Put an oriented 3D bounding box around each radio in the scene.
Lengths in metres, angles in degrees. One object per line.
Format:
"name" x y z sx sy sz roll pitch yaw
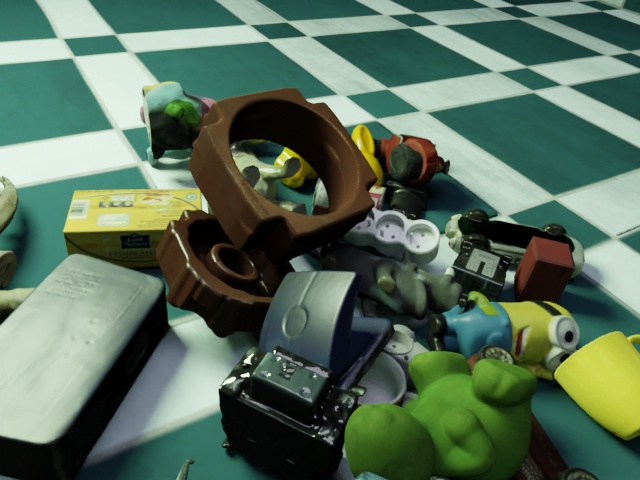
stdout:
"radio" -0.257 0.119 0.547 0.131 0.073 0.230 13 40 6

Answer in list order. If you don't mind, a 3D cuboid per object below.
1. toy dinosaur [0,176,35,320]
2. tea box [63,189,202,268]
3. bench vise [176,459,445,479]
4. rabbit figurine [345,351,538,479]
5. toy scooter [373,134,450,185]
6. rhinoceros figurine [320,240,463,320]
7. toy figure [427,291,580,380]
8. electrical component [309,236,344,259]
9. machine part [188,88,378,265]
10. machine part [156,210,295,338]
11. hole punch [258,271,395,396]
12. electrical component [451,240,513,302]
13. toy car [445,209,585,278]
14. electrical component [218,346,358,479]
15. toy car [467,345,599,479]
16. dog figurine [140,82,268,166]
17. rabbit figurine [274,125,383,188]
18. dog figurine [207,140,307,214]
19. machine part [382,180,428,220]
"toy dinosaur" -0.422 0.053 0.580 0.199 0.104 0.472 6 34 3
"tea box" -0.243 -0.017 0.722 0.170 0.068 0.098 0 39 -12
"bench vise" 0.000 0.214 0.354 0.224 0.240 0.129 27 36 -1
"rabbit figurine" 0.086 0.177 0.465 0.170 0.159 0.121 2 5 -36
"toy scooter" 0.166 -0.142 0.937 0.135 0.075 0.184 3 20 -24
"rhinoceros figurine" 0.085 0.056 0.691 0.191 0.073 0.112 17 25 18
"toy figure" 0.217 0.107 0.639 0.180 0.082 0.089 2 38 -3
"electrical component" -0.002 -0.002 0.784 0.063 0.021 0.094 -21 47 -31
"machine part" -0.045 -0.083 0.673 0.201 0.087 0.201 -24 77 -38
"machine part" -0.106 0.037 0.637 0.179 0.056 0.179 29 25 -15
"hole punch" -0.003 0.093 0.545 0.142 0.092 0.116 -2 37 43
"electrical component" 0.208 0.057 0.727 0.075 0.047 0.119 24 39 20
"toy car" 0.287 0.006 0.799 0.202 0.056 0.073 11 44 7
"electrical component" -0.031 0.159 0.485 0.115 0.134 0.058 19 42 15
"toy car" 0.192 0.196 0.515 0.053 0.089 0.202 -5 41 -16
"dog figurine" -0.184 -0.200 0.898 0.219 0.108 0.191 -13 -2 -22
"rabbit figurine" 0.031 -0.130 0.899 0.173 0.121 0.162 32 32 14
"dog figurine" -0.136 -0.079 0.812 0.172 0.121 0.191 -20 33 -39
"machine part" 0.136 -0.056 0.862 0.084 0.039 0.139 17 31 -2
